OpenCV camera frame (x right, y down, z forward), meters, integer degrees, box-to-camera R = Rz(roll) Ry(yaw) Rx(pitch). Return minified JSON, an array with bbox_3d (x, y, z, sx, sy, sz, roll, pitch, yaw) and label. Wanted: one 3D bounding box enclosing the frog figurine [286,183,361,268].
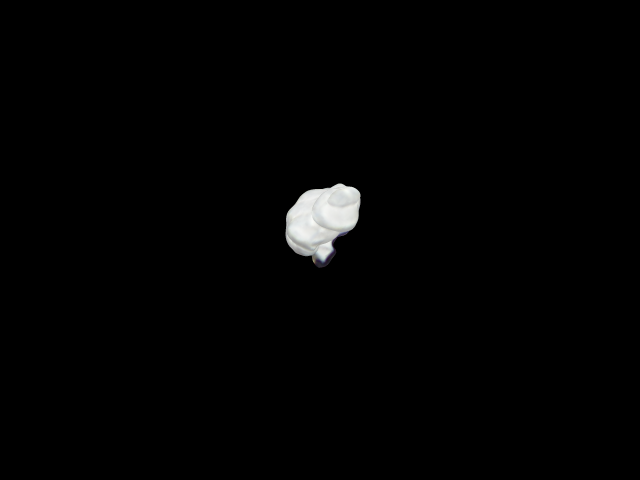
[{"bbox_3d":[0.003,-0.043,0.850,0.138,0.124,0.156,-38,-18,-15],"label":"frog figurine"}]
